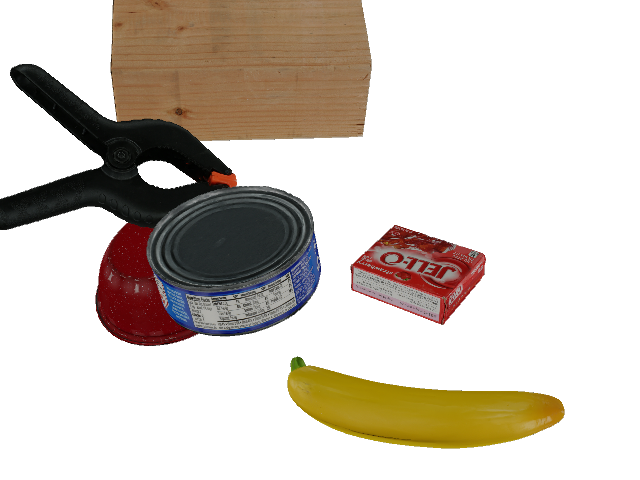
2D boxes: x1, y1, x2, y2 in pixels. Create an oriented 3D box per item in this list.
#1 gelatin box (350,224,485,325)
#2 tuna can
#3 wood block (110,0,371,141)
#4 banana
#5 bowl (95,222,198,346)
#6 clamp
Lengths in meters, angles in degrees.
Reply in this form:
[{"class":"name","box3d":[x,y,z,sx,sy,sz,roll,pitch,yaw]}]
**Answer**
[{"class":"gelatin box","box3d":[0.081,0.026,0.883,0.089,0.030,0.073,19,39,28]},{"class":"tuna can","box3d":[-0.043,0.010,0.545,0.086,0.034,0.086,-7,36,5]},{"class":"wood block","box3d":[-0.067,-0.144,0.894,0.206,0.090,0.091,-2,-37,-6]},{"class":"banana","box3d":[0.055,0.106,0.698,0.198,0.037,0.069,8,33,24]},{"class":"bowl","box3d":[-0.146,0.019,0.998,0.162,0.162,0.055,0,-42,21]},{"class":"clamp","box3d":[-0.144,-0.061,0.736,0.171,0.120,0.039,3,-14,-18]}]
